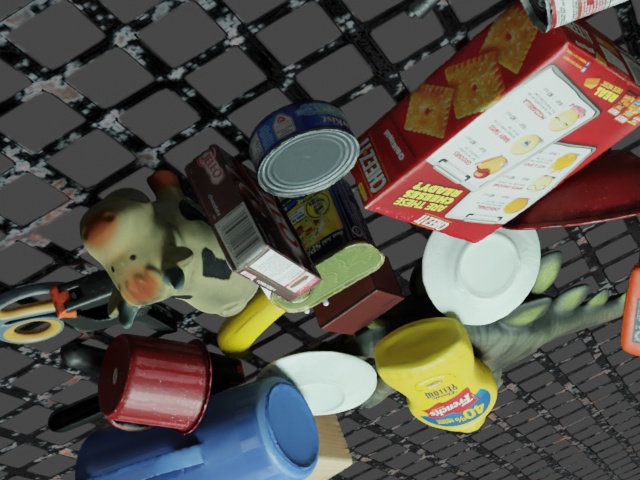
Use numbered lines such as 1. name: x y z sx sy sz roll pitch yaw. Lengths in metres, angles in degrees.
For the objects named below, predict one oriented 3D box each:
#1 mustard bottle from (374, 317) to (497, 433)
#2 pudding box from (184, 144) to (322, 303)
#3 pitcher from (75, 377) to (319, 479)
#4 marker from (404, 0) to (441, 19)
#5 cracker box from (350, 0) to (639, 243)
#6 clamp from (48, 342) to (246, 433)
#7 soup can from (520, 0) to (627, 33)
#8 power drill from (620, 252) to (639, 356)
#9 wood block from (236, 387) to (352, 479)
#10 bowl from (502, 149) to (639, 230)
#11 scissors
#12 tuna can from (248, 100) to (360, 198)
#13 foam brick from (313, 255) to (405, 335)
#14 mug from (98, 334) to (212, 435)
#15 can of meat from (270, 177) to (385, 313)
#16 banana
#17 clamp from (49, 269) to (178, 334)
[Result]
1. mustard bottle: 0.134 0.154 1.126 0.096 0.058 0.191 -22 139 14
2. pudding box: -0.053 -0.013 0.852 0.039 0.113 0.090 -35 148 14
3. pitcher: -0.131 0.228 1.103 0.243 0.149 0.145 -24 119 25
4. marker: 0.106 -0.196 0.744 0.121 0.020 0.020 -37 147 27
5. cracker box: 0.151 -0.095 0.890 0.163 0.072 0.214 16 135 -45
6. clamp: -0.184 0.153 1.122 0.209 0.036 0.165 1 145 -27
7. soup can: 0.193 -0.196 0.749 0.102 0.068 0.068 -22 151 1
8. power drill: 0.341 0.016 1.056 0.057 0.187 0.184 7 119 20
9. wood block: -0.066 0.244 1.292 0.090 0.091 0.205 -38 146 26
10. bowl: 0.244 -0.050 0.992 0.162 0.055 0.162 -9 -174 1
11. scissors: -0.314 0.081 0.942 0.201 0.016 0.096 -16 150 -7
12. tuna can: -0.014 -0.073 0.857 0.086 0.034 0.086 -15 150 -9
13. foam brick: 0.035 0.053 1.081 0.078 0.051 0.052 -37 148 25
14. mug: -0.165 0.143 1.022 0.081 0.093 0.117 13 130 -30
15. can of meat: -0.006 0.001 0.932 0.102 0.084 0.057 -31 147 16
16. banana: -0.053 0.069 1.072 0.069 0.037 0.198 -21 161 -48
17. clamp: -0.169 0.057 0.965 0.171 0.039 0.120 -4 143 -37
